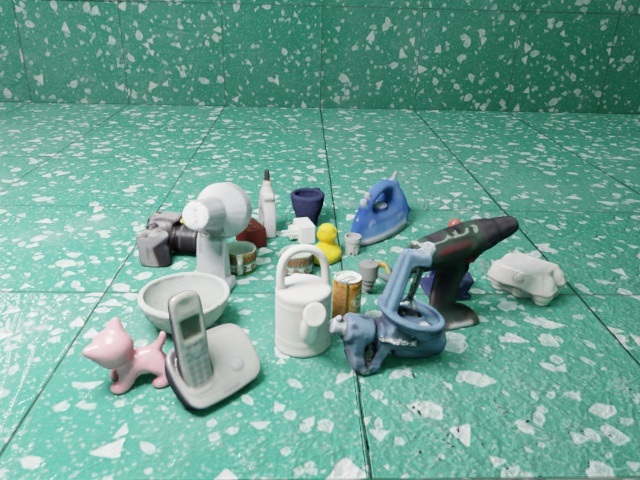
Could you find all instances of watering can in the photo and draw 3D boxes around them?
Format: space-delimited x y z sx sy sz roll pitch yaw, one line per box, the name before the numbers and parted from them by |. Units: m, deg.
watering can | -0.025 0.101 0.993 0.101 0.194 0.172 -15 29 -32

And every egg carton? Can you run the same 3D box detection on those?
egg carton | 0.440 0.081 1.222 0.149 0.069 0.107 22 31 37

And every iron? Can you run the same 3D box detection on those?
iron | 0.146 -0.085 1.487 0.118 0.141 0.259 15 27 27

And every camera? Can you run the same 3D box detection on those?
camera | -0.336 -0.008 1.333 0.136 0.101 0.143 5 24 8

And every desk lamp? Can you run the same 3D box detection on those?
desk lamp | -0.223 0.001 1.183 0.117 0.214 0.203 6 25 11

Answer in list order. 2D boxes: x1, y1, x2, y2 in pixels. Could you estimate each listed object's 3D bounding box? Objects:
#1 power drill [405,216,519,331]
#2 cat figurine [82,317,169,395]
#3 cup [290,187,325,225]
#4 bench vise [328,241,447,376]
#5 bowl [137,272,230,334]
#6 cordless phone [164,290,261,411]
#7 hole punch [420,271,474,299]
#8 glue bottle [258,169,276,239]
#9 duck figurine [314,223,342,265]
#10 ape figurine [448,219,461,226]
power drill | 0.263 0.060 1.086 0.230 0.208 0.075 -7 26 -19
cat figurine | -0.302 0.176 0.901 0.128 0.118 0.067 -7 25 -19
cup | -0.029 -0.088 1.539 0.091 0.095 0.118 11 26 21
bench vise | 0.124 0.114 0.941 0.208 0.220 0.121 -15 29 -32
bowl | -0.250 0.128 1.066 0.167 0.075 0.167 1 24 0
cordless phone | -0.167 0.153 0.880 0.093 0.185 0.148 20 30 36
hole punch | 0.268 0.068 1.213 0.101 0.091 0.108 -3 25 -11
glue bottle | -0.133 -0.095 1.453 0.037 0.173 0.078 -7 25 -19
duck figurine | 0.012 0.005 1.345 0.077 0.086 0.105 12 26 22
ape figurine | 0.326 -0.008 1.386 0.076 0.092 0.077 -21 32 -40
